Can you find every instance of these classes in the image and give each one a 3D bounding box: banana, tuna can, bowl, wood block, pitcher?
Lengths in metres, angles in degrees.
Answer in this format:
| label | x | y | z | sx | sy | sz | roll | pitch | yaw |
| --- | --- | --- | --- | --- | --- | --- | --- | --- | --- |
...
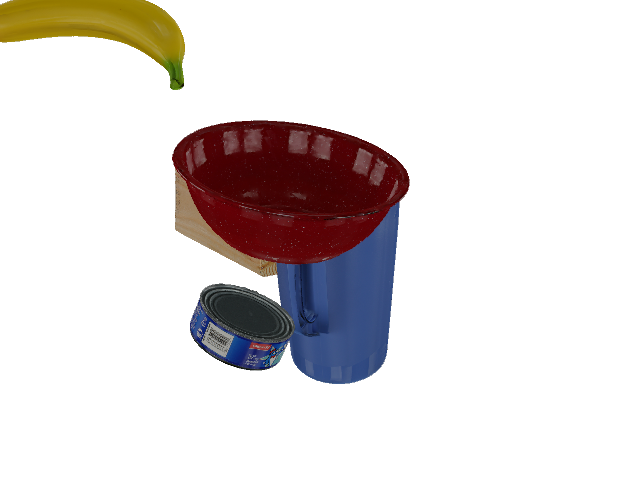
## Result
| label | x | y | z | sx | sy | sz | roll | pitch | yaw |
| --- | --- | --- | --- | --- | --- | --- | --- | --- | --- |
| banana | -0.185 | -0.172 | 0.855 | 0.198 | 0.069 | 0.037 | 15 | -38 | 18 |
| tuna can | -0.068 | 0.074 | 0.912 | 0.086 | 0.034 | 0.086 | 20 | 21 | -9 |
| bowl | -0.022 | -0.029 | 0.733 | 0.162 | 0.055 | 0.162 | 6 | 26 | -3 |
| wood block | -0.089 | -0.032 | 1.293 | 0.090 | 0.090 | 0.206 | -10 | 21 | -34 |
| pitcher | 0.013 | 0.036 | 1.122 | 0.149 | 0.243 | 0.145 | -11 | 35 | -14 |
